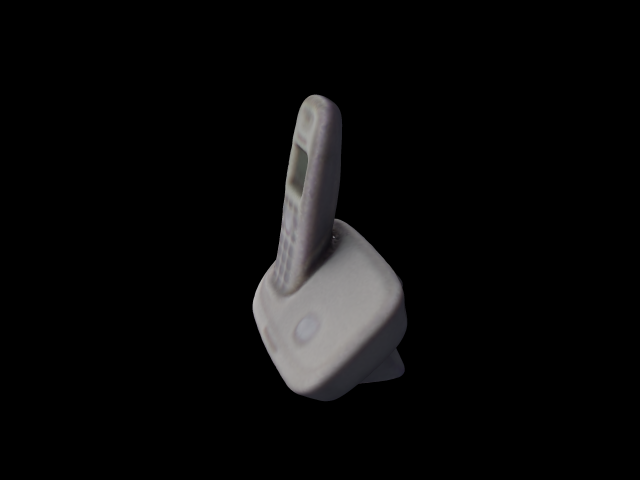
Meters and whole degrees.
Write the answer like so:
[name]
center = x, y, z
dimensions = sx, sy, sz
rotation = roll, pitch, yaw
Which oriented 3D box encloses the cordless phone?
[cordless phone]
center = 0.004, 0.001, 0.400
dimensions = 0.094, 0.185, 0.147
rotation = -10, 28, -20
